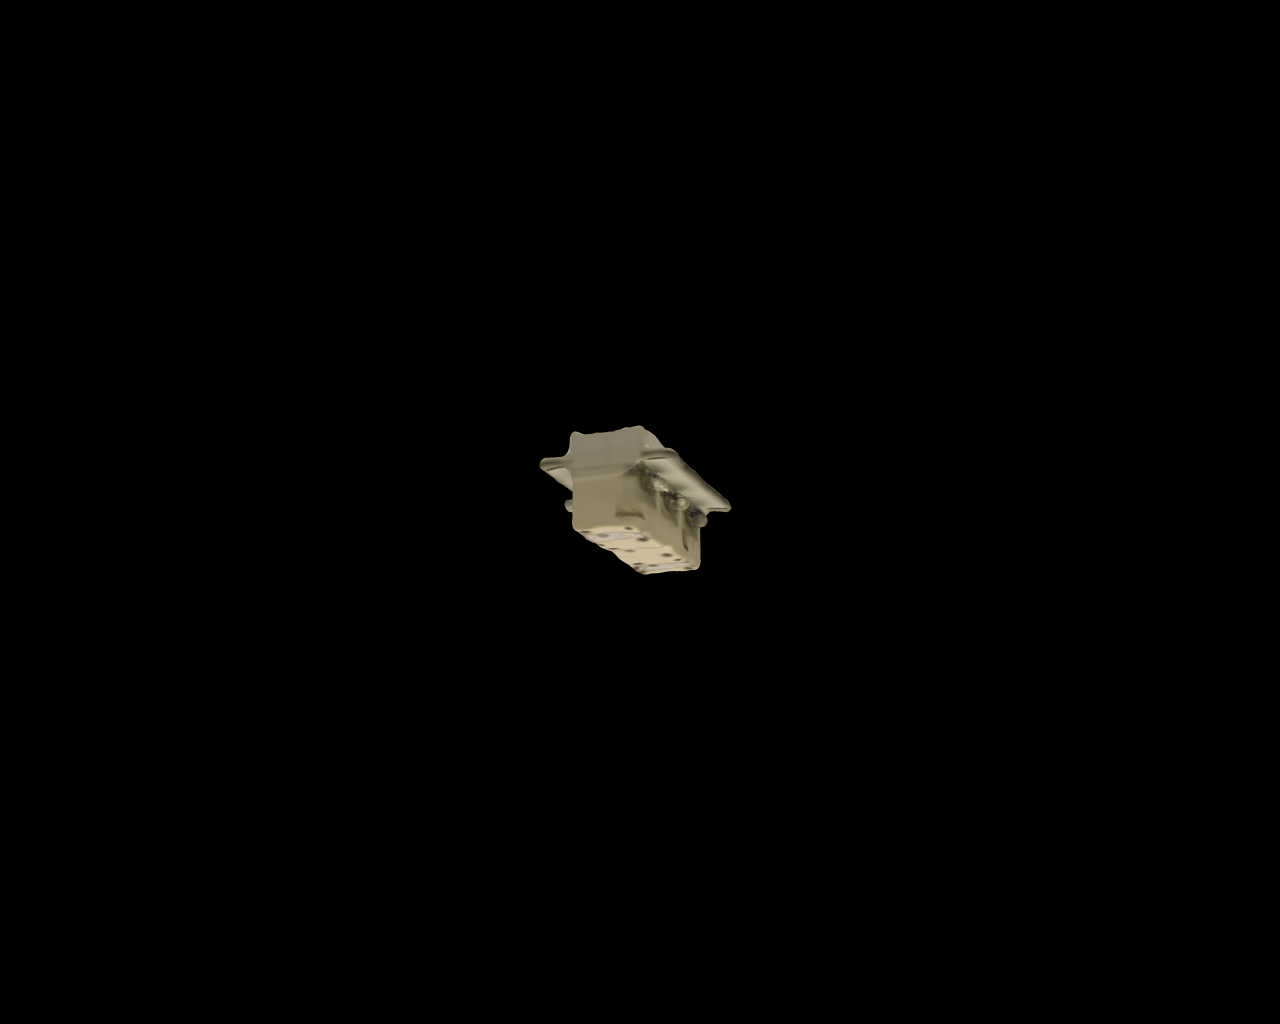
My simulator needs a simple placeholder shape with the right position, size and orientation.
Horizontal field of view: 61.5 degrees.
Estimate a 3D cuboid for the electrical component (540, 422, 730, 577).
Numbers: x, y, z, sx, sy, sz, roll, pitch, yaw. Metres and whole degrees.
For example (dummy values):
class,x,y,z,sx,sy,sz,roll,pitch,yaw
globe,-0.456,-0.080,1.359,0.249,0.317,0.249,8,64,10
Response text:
class,x,y,z,sx,sy,sz,roll,pitch,yaw
electrical component,0.001,-0.003,0.650,0.079,0.063,0.121,-6,-17,19
